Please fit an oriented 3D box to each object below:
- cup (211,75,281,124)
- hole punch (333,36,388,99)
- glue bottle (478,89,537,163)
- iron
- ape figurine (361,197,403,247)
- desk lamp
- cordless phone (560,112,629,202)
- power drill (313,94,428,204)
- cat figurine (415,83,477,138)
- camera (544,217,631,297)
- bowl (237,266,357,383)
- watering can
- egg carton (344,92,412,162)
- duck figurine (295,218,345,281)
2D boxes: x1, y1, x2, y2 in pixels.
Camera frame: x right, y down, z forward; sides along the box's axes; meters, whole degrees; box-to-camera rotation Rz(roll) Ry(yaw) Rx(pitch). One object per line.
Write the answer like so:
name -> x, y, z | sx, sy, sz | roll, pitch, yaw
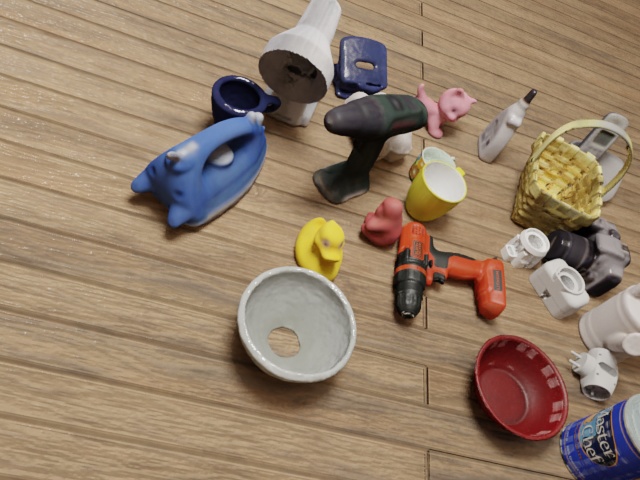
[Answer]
cup -> -0.130, -0.211, 0.959 | 0.118, 0.095, 0.091 | -2, 59, -25
hole punch -> 0.084, -0.340, 1.144 | 0.109, 0.091, 0.101 | 1, 57, -23
glue bottle -> 0.378, -0.236, 1.148 | 0.037, 0.173, 0.078 | 20, 52, -10
iron -> -0.152, -0.133, 0.866 | 0.118, 0.141, 0.259 | 42, 52, 8
ape figurine -> 0.109, -0.037, 0.946 | 0.078, 0.092, 0.076 | -19, 67, -32
desk lamp -> -0.034, -0.300, 0.986 | 0.118, 0.213, 0.203 | 24, 51, -7
cordless phone -> 0.591, -0.174, 1.191 | 0.148, 0.185, 0.094 | 18, 52, -12
power drill -> 0.068, -0.155, 0.934 | 0.230, 0.208, 0.075 | -26, 70, -35
cat figurine -> 0.243, -0.273, 1.150 | 0.128, 0.117, 0.067 | 22, 52, -8
camera -> 0.498, 0.013, 1.077 | 0.137, 0.100, 0.143 | 20, 52, -10
bowl -> -0.039, 0.124, 0.783 | 0.168, 0.074, 0.167 | 12, 54, -16
watering can -> 0.537, 0.131, 0.954 | 0.101, 0.194, 0.173 | 25, 51, -5
egg carton -> 0.107, -0.215, 1.082 | 0.107, 0.069, 0.150 | -7, 61, -27
duck figurine -> 0.008, 0.003, 0.879 | 0.078, 0.086, 0.104 | 4, 56, -21
